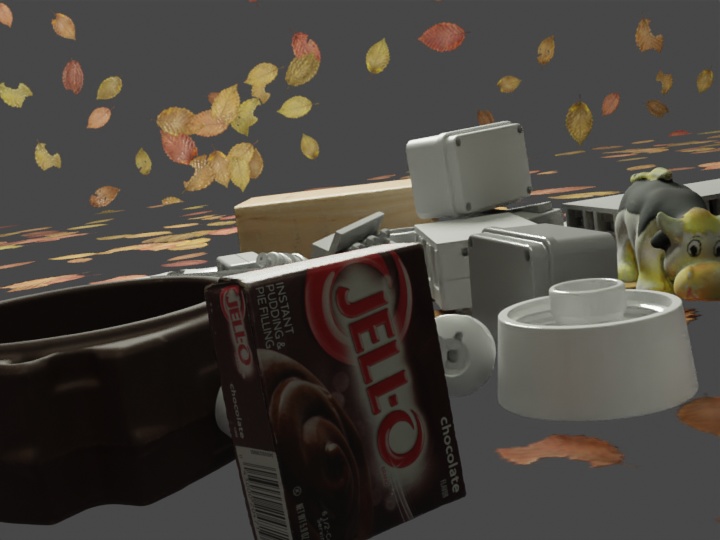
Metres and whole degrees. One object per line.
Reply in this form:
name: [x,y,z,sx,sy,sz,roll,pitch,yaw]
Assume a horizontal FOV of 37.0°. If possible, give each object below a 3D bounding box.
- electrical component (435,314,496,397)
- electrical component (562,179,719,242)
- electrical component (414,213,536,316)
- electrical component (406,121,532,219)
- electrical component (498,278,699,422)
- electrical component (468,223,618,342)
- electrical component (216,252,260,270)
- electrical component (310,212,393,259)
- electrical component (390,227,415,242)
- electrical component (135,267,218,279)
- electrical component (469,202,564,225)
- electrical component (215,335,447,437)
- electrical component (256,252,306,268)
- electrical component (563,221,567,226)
electrical component: [0.060,0.048,0.640,0.048,0.048,0.062,-5,2,15]
electrical component: [0.294,-0.041,0.977,0.186,0.060,0.105,-9,9,-15]
electrical component: [0.101,-0.006,0.901,0.089,0.061,0.150,-8,8,-3]
electrical component: [0.105,-0.094,1.012,0.057,0.078,0.113,-2,10,45]
electrical component: [0.126,0.038,0.587,0.108,0.060,0.108,-7,8,1]
electrical component: [0.119,0.012,0.713,0.057,0.078,0.113,-7,8,-15]
electrical component: [-0.090,0.009,1.017,0.076,0.047,0.083,-9,9,-14]
electrical component: [0.000,0.000,0.918,0.063,0.078,0.121,24,17,12]
electrical component: [0.042,-0.009,0.998,0.045,0.055,0.045,-7,8,1]
electrical component: [-0.166,0.026,0.979,0.077,0.043,0.079,-8,8,-5]
electrical component: [0.152,-0.031,1.028,0.096,0.061,0.062,0,12,42]
electrical component: [0.001,0.065,0.549,0.074,0.052,0.138,29,29,33]
electrical component: [-0.063,0.004,0.963,0.040,0.040,0.078,-1,-21,38]
electrical component: [0.223,-0.035,1.078,0.046,0.040,0.040,-13,8,1]
